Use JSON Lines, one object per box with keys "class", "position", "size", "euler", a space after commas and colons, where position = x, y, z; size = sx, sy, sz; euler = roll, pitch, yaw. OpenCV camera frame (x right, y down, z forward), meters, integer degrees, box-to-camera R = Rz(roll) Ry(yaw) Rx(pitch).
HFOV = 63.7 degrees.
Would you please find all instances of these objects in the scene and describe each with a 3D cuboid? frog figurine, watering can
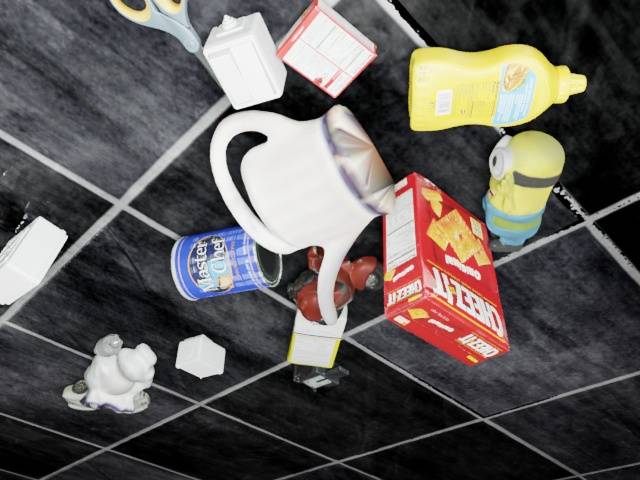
{"class": "frog figurine", "position": [-0.425, 0.280, 1.114], "size": [0.137, 0.124, 0.159], "euler": [29, 96, -12]}
{"class": "watering can", "position": [0.002, -0.035, 0.694], "size": [0.222, 0.106, 0.343], "euler": [-23, 115, 27]}
